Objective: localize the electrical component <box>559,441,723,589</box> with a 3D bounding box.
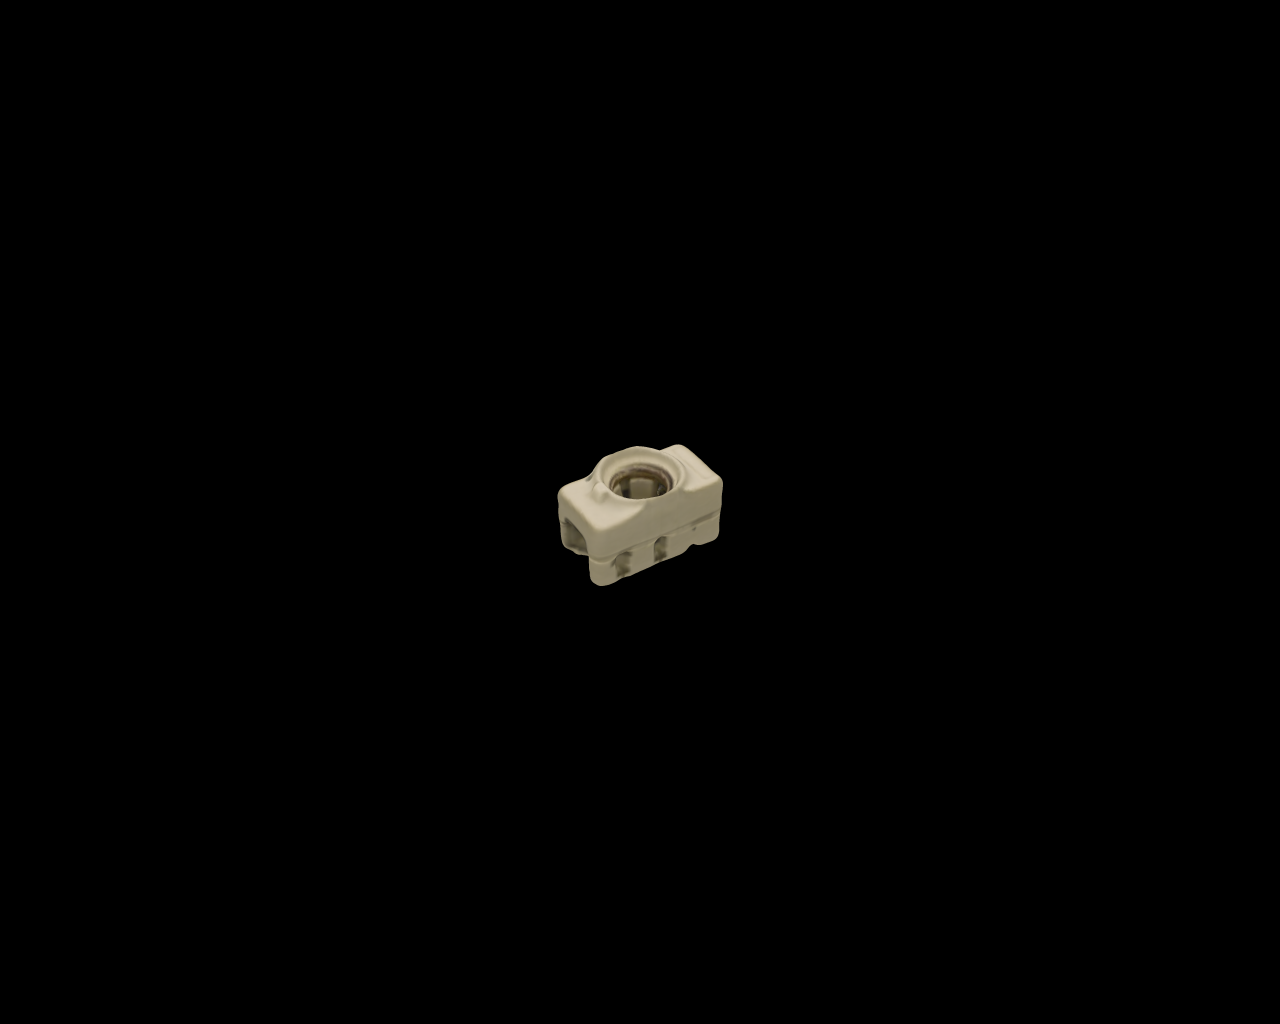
[{"bbox_3d":[0.001,-0.003,0.650,0.090,0.055,0.050,-22,45,-23],"label":"electrical component"}]
